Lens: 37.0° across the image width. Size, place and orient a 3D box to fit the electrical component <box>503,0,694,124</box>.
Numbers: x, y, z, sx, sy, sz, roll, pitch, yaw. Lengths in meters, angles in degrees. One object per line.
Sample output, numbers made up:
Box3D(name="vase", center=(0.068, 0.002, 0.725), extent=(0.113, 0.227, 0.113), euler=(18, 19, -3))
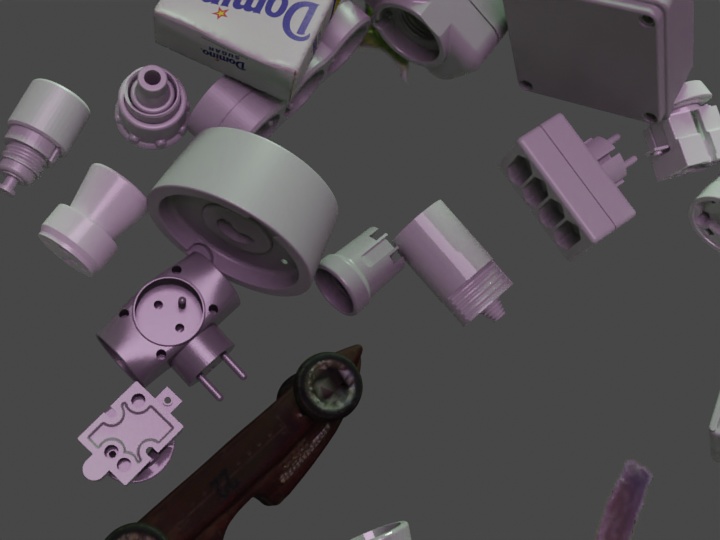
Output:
Box3D(name="electrical component", center=(0.154, -0.158, 0.691), extent=(0.109, 0.108, 0.056), euler=(21, 67, 27))

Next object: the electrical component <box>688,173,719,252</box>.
Box3D(name="electrical component", center=(0.258, -0.043, 0.724), extent=(0.055, 0.055, 0.047), euler=(42, 68, 3))

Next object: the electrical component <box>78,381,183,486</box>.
Box3D(name="electrical component", center=(-0.130, 0.096, 0.614), extent=(0.048, 0.055, 0.066), euler=(43, 72, 3))

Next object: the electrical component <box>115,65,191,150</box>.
Box3D(name="electrical component", center=(-0.129, -0.106, 0.668), extent=(0.048, 0.062, 0.048), euler=(3, 74, -10))

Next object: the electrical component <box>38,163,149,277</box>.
Box3D(name="electrical component", center=(-0.161, -0.030, 0.650), extent=(0.045, 0.045, 0.055), euler=(35, 72, 1))

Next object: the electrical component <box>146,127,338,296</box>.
Box3D(name="electrical component", center=(-0.064, -0.039, 0.640), extent=(0.108, 0.108, 0.060), euler=(28, 66, -2))

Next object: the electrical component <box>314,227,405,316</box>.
Box3D(name="electrical component", center=(0.000, 0.000, 0.674), extent=(0.046, 0.040, 0.040), euler=(-39, 84, -24))

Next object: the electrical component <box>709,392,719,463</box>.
Box3D(name="electrical component", center=(0.259, 0.091, 0.675), extent=(0.062, 0.061, 0.096), euler=(13, 65, 26))

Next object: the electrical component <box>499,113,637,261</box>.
Box3D(name="electrical component", center=(0.150, -0.063, 0.713), extent=(0.076, 0.047, 0.083), euler=(-33, 82, -17))

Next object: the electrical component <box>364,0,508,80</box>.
Box3D(name="electrical component", center=(0.048, -0.175, 0.711), extent=(0.095, 0.054, 0.059), euler=(44, 70, -20))

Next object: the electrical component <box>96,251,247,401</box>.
Box3D(name="electrical component", center=(-0.102, 0.042, 0.640), extent=(0.077, 0.044, 0.079), euler=(-42, 85, -18))

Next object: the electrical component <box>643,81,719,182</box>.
Box3D(name="electrical component", center=(0.222, -0.096, 0.736), extent=(0.066, 0.048, 0.055), euler=(-15, 82, -20))

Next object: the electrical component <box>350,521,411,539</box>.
Box3D(name="electrical component", center=(0.019, 0.184, 0.625), extent=(0.044, 0.044, 0.065), euler=(-20, 83, -15))

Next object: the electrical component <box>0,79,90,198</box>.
Box3D(name="electrical component", center=(-0.198, -0.080, 0.660), extent=(0.040, 0.040, 0.078), euler=(26, 72, -2))

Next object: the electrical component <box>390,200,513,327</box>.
Box3D(name="electrical component", center=(0.062, 0.000, 0.682), extent=(0.043, 0.043, 0.081), euler=(-39, 84, -18))

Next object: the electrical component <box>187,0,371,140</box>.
Box3D(name="electrical component", center=(-0.064, -0.138, 0.693), extent=(0.074, 0.052, 0.138), euler=(41, 72, 3))
